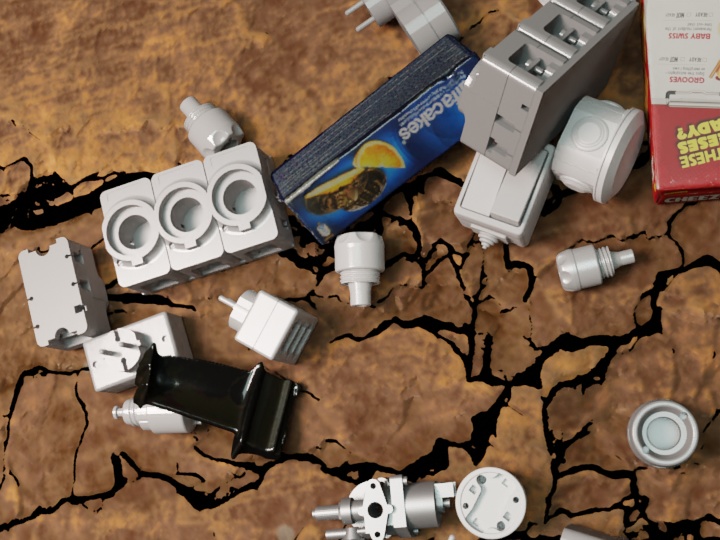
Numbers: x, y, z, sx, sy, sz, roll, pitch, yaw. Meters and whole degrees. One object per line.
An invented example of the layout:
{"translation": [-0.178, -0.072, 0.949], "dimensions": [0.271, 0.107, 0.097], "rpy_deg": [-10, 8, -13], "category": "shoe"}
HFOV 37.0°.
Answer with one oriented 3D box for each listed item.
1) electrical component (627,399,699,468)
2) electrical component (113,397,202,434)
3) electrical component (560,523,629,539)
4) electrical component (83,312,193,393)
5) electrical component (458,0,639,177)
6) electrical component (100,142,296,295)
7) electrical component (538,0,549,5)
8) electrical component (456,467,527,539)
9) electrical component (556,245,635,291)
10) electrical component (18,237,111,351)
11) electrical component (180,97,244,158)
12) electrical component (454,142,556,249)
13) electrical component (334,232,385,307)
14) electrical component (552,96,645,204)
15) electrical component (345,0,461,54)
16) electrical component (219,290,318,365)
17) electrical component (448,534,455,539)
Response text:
{"translation": [0.238, 0.128, 0.841], "dimensions": [0.055, 0.047, 0.055], "rpy_deg": [-2, 81, 13], "category": "electrical component"}
{"translation": [-0.179, 0.124, 0.944], "dimensions": [0.078, 0.040, 0.040], "rpy_deg": [-4, 80, 13], "category": "electrical component"}
{"translation": [0.173, 0.256, 0.820], "dimensions": [0.057, 0.078, 0.113], "rpy_deg": [14, 84, 18], "category": "electrical component"}
{"translation": [-0.201, 0.071, 0.939], "dimensions": [0.083, 0.076, 0.047], "rpy_deg": [-20, 77, 9], "category": "electrical component"}
{"translation": [0.146, -0.158, 0.853], "dimensions": [0.062, 0.089, 0.150], "rpy_deg": [34, 54, 18], "category": "electrical component"}
{"translation": [-0.145, -0.044, 0.952], "dimensions": [0.150, 0.062, 0.089], "rpy_deg": [-17, 77, 10], "category": "electrical component"}
{"translation": [0.198, -0.245, 0.913], "dimensions": [0.077, 0.043, 0.079], "rpy_deg": [-44, 75, 3], "category": "electrical component"}
{"translation": [0.107, 0.185, 0.862], "dimensions": [0.055, 0.047, 0.055], "rpy_deg": [-2, 80, 13], "category": "electrical component"}
{"translation": [0.193, -0.004, 0.880], "dimensions": [0.061, 0.035, 0.035], "rpy_deg": [-14, 78, 8], "category": "electrical component"}
{"translation": [-0.264, 0.023, 0.972], "dimensions": [0.050, 0.056, 0.089], "rpy_deg": [-19, 77, 10], "category": "electrical component"}
{"translation": [-0.138, -0.130, 0.974], "dimensions": [0.043, 0.043, 0.062], "rpy_deg": [-43, 73, 3], "category": "electrical component"}
{"translation": [0.120, -0.064, 0.893], "dimensions": [0.062, 0.061, 0.096], "rpy_deg": [21, 86, 16], "category": "electrical component"}
{"translation": [0.000, 0.000, 0.920], "dimensions": [0.043, 0.043, 0.062], "rpy_deg": [-3, 81, 13], "category": "electrical component"}
{"translation": [0.194, -0.098, 0.873], "dimensions": [0.051, 0.080, 0.080], "rpy_deg": [25, 87, 21], "category": "electrical component"}
{"translation": [0.022, -0.239, 0.949], "dimensions": [0.074, 0.052, 0.138], "rpy_deg": [-33, 75, 6], "category": "electrical component"}
{"translation": [-0.086, 0.042, 0.922], "dimensions": [0.077, 0.066, 0.047], "rpy_deg": [28, 88, 16], "category": "electrical component"}
{"translation": [0.068, 0.245, 0.842], "dimensions": [0.138, 0.052, 0.073], "rpy_deg": [23, 87, -7], "category": "electrical component"}
